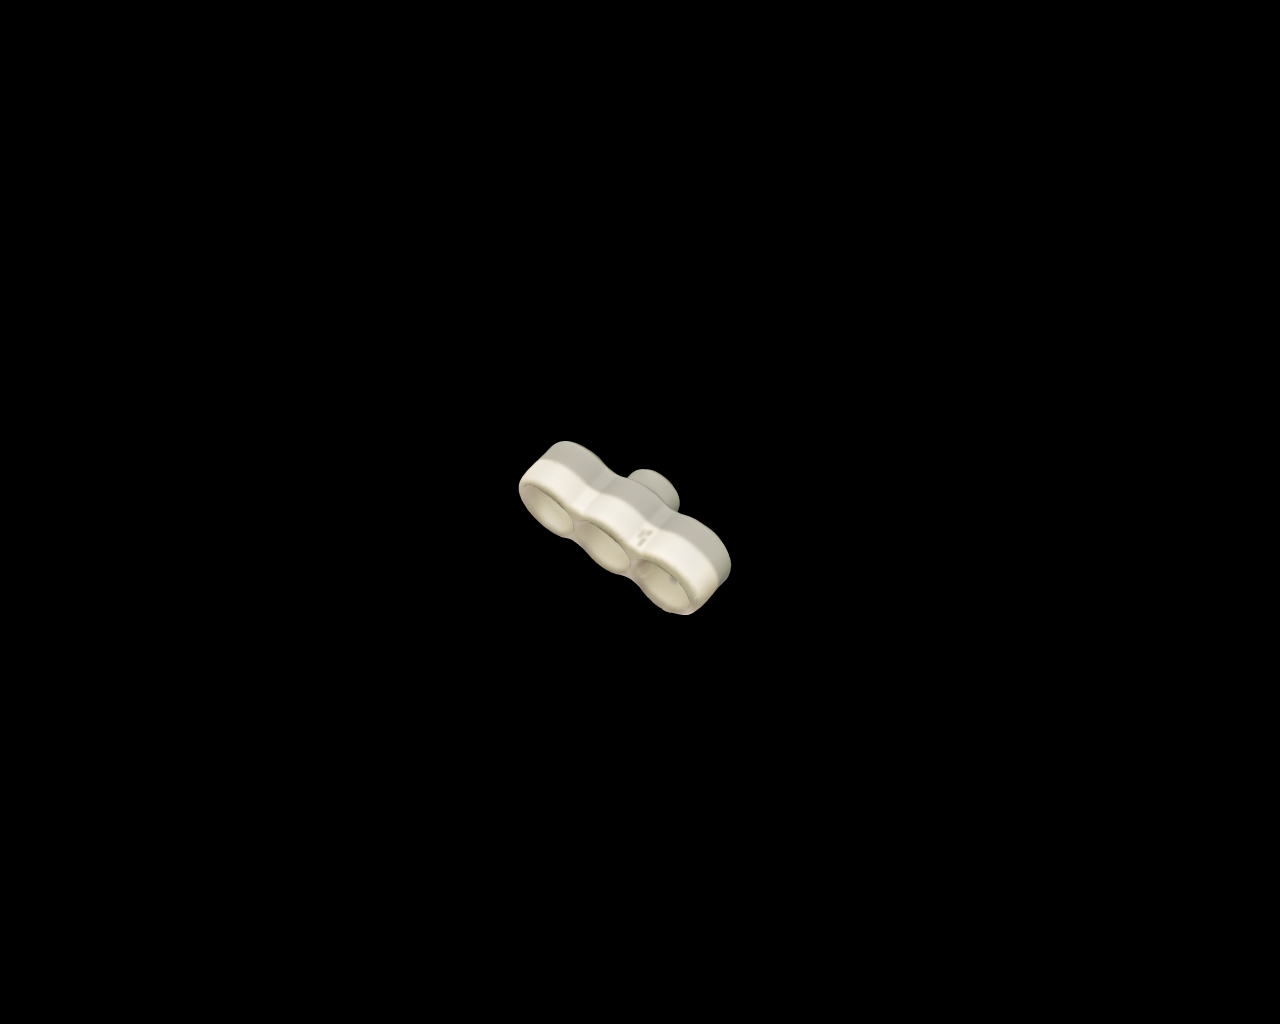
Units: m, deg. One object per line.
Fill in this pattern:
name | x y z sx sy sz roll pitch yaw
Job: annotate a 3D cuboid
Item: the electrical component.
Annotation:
electrical component | 0.001 -0.003 0.650 0.138 0.074 0.052 33 -29 21
